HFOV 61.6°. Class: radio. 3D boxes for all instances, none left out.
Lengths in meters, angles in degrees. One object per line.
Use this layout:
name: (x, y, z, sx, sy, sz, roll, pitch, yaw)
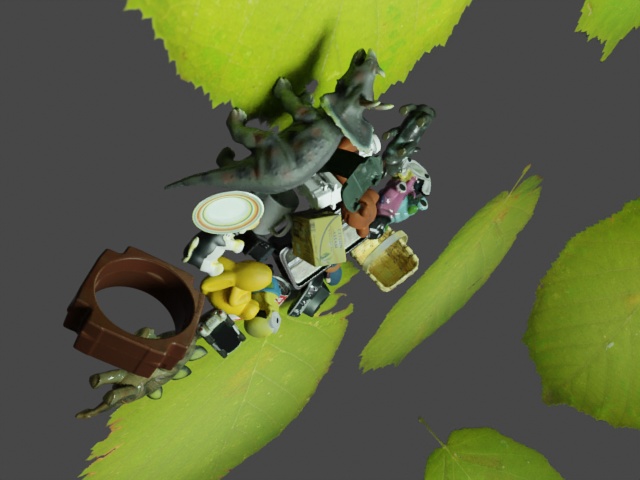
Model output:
radio: (-0.003, -0.004, 1.248, 0.229, 0.073, 0.130, -37, 131, -13)

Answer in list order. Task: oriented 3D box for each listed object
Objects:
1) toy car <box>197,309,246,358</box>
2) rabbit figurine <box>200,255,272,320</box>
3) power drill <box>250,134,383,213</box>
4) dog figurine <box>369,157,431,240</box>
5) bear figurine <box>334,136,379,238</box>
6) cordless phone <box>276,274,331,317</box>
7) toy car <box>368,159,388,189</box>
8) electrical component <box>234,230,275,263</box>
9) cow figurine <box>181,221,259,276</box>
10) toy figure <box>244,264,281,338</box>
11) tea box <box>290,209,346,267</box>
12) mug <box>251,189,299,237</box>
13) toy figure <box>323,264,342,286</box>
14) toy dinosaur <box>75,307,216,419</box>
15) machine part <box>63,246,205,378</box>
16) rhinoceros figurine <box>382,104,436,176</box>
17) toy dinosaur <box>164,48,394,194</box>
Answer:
toy car: (-0.222, 0.211, 1.213, 0.073, 0.056, 0.201, -42, 156, -14)
rabbit figurine: (-0.179, 0.084, 1.175, 0.162, 0.122, 0.173, 28, 146, -29)
power drill: (0.000, -0.130, 1.011, 0.232, 0.208, 0.085, -50, 139, -9)
dog figurine: (0.182, -0.096, 1.433, 0.219, 0.108, 0.191, -38, -154, 45)
bear figurine: (0.072, -0.113, 1.150, 0.132, 0.196, 0.120, -34, 150, -19)
cordless phone: (-0.077, 0.152, 1.509, 0.184, 0.089, 0.146, 7, 128, -43)
toy car: (0.087, -0.125, 1.315, 0.089, 0.053, 0.202, 2, 135, -42)
electrical component: (-0.140, 0.011, 1.181, 0.048, 0.075, 0.119, -45, 150, 6)
cow figurine: (-0.202, -0.010, 1.078, 0.167, 0.068, 0.098, -48, 145, 7)
toy figure: (-0.139, 0.148, 1.293, 0.089, 0.180, 0.082, -20, 146, 20)
tea box: (-0.009, -0.008, 1.096, 0.068, 0.170, 0.098, -11, 101, -17)
mug: (-0.098, -0.052, 1.116, 0.081, 0.110, 0.107, -9, 149, -48)
toy figure: (0.033, 0.078, 1.548, 0.058, 0.064, 0.154, -2, 145, 4)
toy dinosaur: (-0.359, 0.268, 1.251, 0.471, 0.105, 0.198, -37, 159, -5)
machine part: (-0.314, 0.121, 0.926, 0.201, 0.201, 0.087, 28, 122, -17)
rhinoceros figurine: (0.203, -0.240, 1.289, 0.112, 0.073, 0.190, -24, 149, -54)
toy dinosaur: (-0.054, -0.154, 0.914, 0.405, 0.192, 0.131, -41, 152, -4)
